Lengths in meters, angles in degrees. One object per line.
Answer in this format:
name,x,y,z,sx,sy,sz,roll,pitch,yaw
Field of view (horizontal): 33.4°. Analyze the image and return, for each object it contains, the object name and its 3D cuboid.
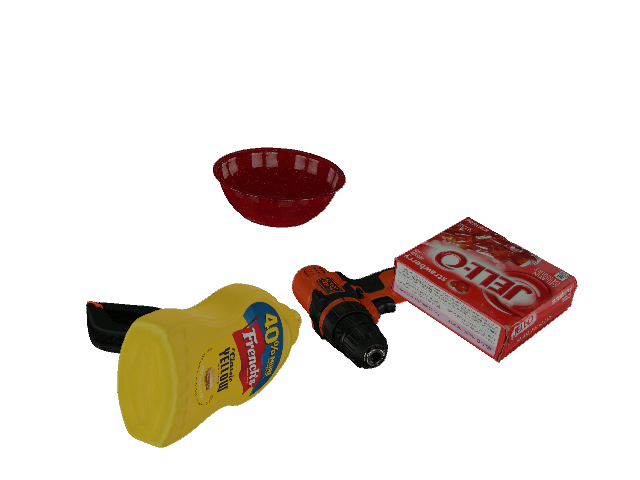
power drill,0.081,0.064,1.105,0.187,0.057,0.185,-10,27,-19
gelatin box,0.101,0.027,0.660,0.073,0.030,0.089,-28,47,-37
mustard bottle,-0.074,0.085,0.832,0.058,0.096,0.191,12,17,30
bowl,-0.052,-0.059,1.301,0.162,0.055,0.162,5,26,-3
clamp,-0.177,0.102,1.096,0.210,0.036,0.164,12,18,31
